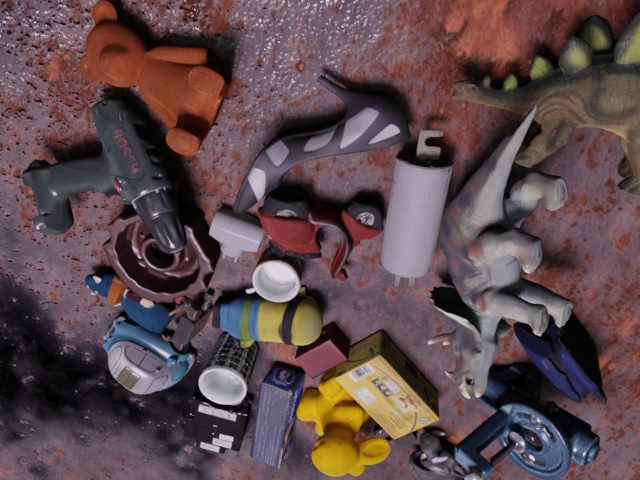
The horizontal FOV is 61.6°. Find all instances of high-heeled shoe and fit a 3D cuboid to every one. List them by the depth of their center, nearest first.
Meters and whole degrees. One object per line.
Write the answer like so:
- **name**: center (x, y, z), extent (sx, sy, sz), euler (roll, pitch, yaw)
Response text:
- **high-heeled shoe**: center (0.000, -0.101, 0.723), extent (0.145, 0.086, 0.248), euler (37, 108, -5)

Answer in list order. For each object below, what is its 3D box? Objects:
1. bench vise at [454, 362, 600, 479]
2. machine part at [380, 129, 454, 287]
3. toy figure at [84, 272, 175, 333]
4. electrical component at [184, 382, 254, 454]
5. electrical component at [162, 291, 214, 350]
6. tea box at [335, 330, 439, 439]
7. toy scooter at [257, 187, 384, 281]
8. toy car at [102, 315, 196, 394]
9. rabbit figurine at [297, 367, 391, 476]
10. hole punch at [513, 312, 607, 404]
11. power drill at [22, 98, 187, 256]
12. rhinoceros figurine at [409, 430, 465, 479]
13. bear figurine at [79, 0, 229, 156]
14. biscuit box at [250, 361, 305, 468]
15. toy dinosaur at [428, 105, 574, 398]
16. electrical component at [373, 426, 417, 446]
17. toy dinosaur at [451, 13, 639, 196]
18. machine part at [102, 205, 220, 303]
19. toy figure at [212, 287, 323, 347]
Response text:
- **bench vise**: center (0.277, 0.278, 0.803), extent (0.224, 0.240, 0.128), euler (39, 136, 36)
- **machine part**: center (0.132, -0.036, 0.749), extent (0.079, 0.079, 0.243), euler (7, 120, 5)
- **toy figure**: center (-0.320, 0.099, 0.903), extent (0.154, 0.058, 0.064), euler (35, 111, -5)
- **electrical component**: center (-0.193, 0.339, 1.014), extent (0.115, 0.058, 0.134), euler (18, 120, 1)
- **electrical component**: center (-0.222, 0.134, 0.895), extent (0.045, 0.078, 0.102), euler (32, 125, 6)
- **tea box**: center (0.116, 0.247, 0.910), extent (0.098, 0.068, 0.169), euler (-32, 111, 23)
- **toy scooter**: center (-0.002, -0.002, 0.790), extent (0.184, 0.075, 0.135), euler (6, 119, 0)
- **toy car**: center (-0.308, 0.209, 0.935), extent (0.161, 0.103, 0.109), euler (36, 116, -14)
- **rabbit figurine**: center (0.032, 0.331, 0.911), extent (0.122, 0.173, 0.162), euler (-40, 102, 21)
- **hole punch**: center (0.360, 0.178, 0.815), extent (0.092, 0.116, 0.142), euler (-28, 111, 30)
- **power drill**: center (-0.306, -0.067, 0.757), extent (0.207, 0.086, 0.232), euler (-15, 92, 22)
- **rhinoceros figurine**: center (0.225, 0.435, 0.994), extent (0.112, 0.073, 0.190), euler (-22, 113, 20)
- **bear figurine**: center (-0.217, -0.210, 0.680), extent (0.196, 0.132, 0.120), euler (26, 113, -13)
- **biscuit box**: center (-0.078, 0.320, 0.979), extent (0.063, 0.059, 0.202), euler (19, 121, 13)
- **toy dinosaur**: center (0.219, 0.016, 0.712), extent (0.192, 0.131, 0.404), euler (12, 123, 43)
- **electrical component**: center (0.149, 0.350, 0.988), extent (0.094, 0.021, 0.063), euler (-29, 111, 21)
- **toy dinosaur**: center (0.392, -0.155, 0.628), extent (0.472, 0.105, 0.198), euler (11, 119, 4)
- **machine part**: center (-0.247, 0.016, 0.847), extent (0.179, 0.056, 0.179), euler (4, 120, 7)
- **toy figure**: center (-0.085, 0.129, 0.865), extent (0.180, 0.089, 0.082), euler (2, 126, 5)
